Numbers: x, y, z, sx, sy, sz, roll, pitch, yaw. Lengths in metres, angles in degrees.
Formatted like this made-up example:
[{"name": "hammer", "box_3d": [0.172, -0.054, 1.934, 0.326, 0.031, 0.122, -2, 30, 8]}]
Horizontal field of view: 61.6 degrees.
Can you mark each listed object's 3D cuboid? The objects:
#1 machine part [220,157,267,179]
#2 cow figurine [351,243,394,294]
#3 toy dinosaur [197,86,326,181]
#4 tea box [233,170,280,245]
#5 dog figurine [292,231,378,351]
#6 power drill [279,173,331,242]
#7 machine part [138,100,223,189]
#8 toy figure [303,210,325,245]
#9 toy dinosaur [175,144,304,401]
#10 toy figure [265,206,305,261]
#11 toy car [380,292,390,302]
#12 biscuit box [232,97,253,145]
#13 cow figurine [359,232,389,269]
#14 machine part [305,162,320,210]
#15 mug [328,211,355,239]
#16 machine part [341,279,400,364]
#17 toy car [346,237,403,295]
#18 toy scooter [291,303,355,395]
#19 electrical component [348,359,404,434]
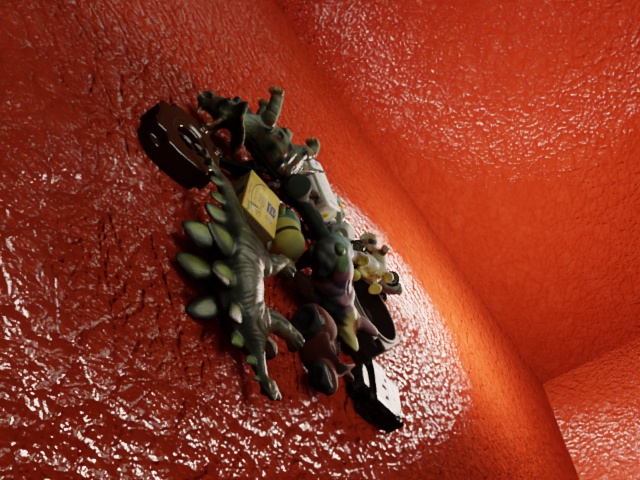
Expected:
[{"name": "machine part", "box_3d": [-0.187, -0.161, 1.159, 0.138, 0.084, 0.039, 16, 78, -50]}, {"name": "cow figurine", "box_3d": [0.081, 0.048, 1.222, 0.167, 0.068, 0.098, 34, 13, -25]}, {"name": "toy dinosaur", "box_3d": [-0.113, -0.219, 1.290, 0.404, 0.131, 0.192, 44, 64, -39]}, {"name": "tea box", "box_3d": [-0.141, -0.060, 1.097, 0.098, 0.068, 0.170, 47, 20, -25]}, {"name": "dog figurine", "box_3d": [0.042, 0.114, 1.102, 0.108, 0.191, 0.219, -30, 78, -45]}, {"name": "power drill", "box_3d": [-0.028, -0.059, 1.281, 0.232, 0.086, 0.207, 118, -52, -78]}, {"name": "machine part", "box_3d": [-0.261, -0.181, 1.019, 0.179, 0.056, 0.179, 46, 22, -25]}, {"name": "toy figure", "box_3d": [-0.001, -0.005, 1.368, 0.057, 0.064, 0.154, 104, -28, -59]}, {"name": "toy dinosaur", "box_3d": [-0.134, 0.039, 0.882, 0.198, 0.105, 0.472, 33, 31, -49]}, {"name": "toy figure", "box_3d": [-0.077, -0.017, 1.149, 0.082, 0.089, 0.180, 42, 22, -20]}, {"name": "toy car", "box_3d": [0.098, 0.094, 1.399, 0.202, 0.053, 0.089, 26, 39, -14]}, {"name": "biscuit box", "box_3d": [-0.171, -0.272, 1.387, 0.202, 0.059, 0.063, 48, 22, -24]}, {"name": "cow figurine", "box_3d": [0.149, 0.064, 1.554, 0.085, 0.127, 0.195, 5, 58, -15]}, {"name": "machine part", "box_3d": [-0.061, -0.171, 1.466, 0.079, 0.079, 0.243, 32, 31, -51]}, {"name": "mug", "box_3d": [0.055, -0.021, 1.433, 0.107, 0.081, 0.109, -53, 148, -86]}, {"name": "machine part", "box_3d": [0.095, 0.178, 1.260, 0.201, 0.087, 0.201, 62, 19, 13]}, {"name": "toy car", "box_3d": [0.125, 0.068, 1.341, 0.202, 0.056, 0.073, 42, -12, 6]}, {"name": "toy scooter", "box_3d": [0.014, 0.211, 1.021, 0.135, 0.075, 0.184, 34, 31, -47]}, {"name": "electrical component", "box_3d": [0.112, 0.318, 1.114, 0.134, 0.058, 0.115, 47, 19, -27]}]
